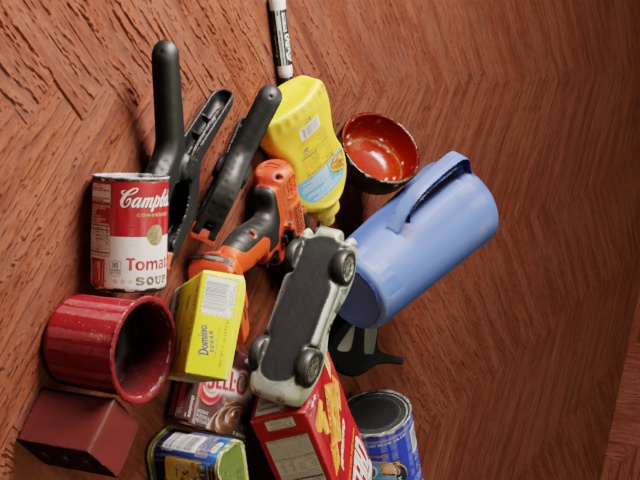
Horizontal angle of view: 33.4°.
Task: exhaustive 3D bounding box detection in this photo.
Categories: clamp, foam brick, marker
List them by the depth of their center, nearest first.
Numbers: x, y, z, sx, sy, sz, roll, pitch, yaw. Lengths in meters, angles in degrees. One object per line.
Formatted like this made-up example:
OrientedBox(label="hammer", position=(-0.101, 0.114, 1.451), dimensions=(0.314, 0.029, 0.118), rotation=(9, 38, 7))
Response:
OrientedBox(label="foam brick", position=(-0.203, 0.163, 0.902), dimensions=(0.053, 0.078, 0.051), rotation=(61, 41, -48))
OrientedBox(label="clamp", position=(-0.141, -0.078, 1.022), dimensions=(0.164, 0.036, 0.210), rotation=(46, 55, -67))
OrientedBox(label="clamp", position=(-0.091, -0.074, 1.105), dimensions=(0.171, 0.039, 0.120), rotation=(-63, -176, -9))
OrientedBox(label="marker", position=(-0.043, -0.219, 1.221), dimensions=(0.020, 0.020, 0.121), rotation=(-39, 128, -55))

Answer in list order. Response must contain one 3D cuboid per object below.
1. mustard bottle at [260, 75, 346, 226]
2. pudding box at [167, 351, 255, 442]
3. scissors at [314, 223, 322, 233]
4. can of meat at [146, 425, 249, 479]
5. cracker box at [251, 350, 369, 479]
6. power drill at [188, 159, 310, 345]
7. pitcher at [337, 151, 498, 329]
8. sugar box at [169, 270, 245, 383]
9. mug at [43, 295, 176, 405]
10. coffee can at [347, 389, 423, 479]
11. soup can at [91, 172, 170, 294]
OrientedBox(label="mustard bottle", position=(-0.014, -0.090, 1.250), dimensions=(0.096, 0.058, 0.191), rotation=(-45, 137, -27))
OrientedBox(label="pudding box", position=(-0.110, 0.158, 1.127), dimensions=(0.113, 0.039, 0.090), rotation=(39, 59, -59))
OrientedBox(label="scissors", position=(-0.009, 0.002, 1.329), dimensions=(0.096, 0.016, 0.202), rotation=(-3, 97, -63))
OrientedBox(label="can of meat", position=(-0.120, 0.243, 1.073), dimensions=(0.057, 0.084, 0.102), rotation=(-38, 127, -56))
OrientedBox(label="cracker box", position=(-0.004, 0.233, 1.237), dimensions=(0.164, 0.072, 0.213), rotation=(-80, 153, -60))
OrientedBox(label="power drill", position=(-0.069, 0.030, 1.173), dimensions=(0.187, 0.057, 0.184), rotation=(-55, 143, -47))
OrientedBox(label="pitcher", position=(0.113, 0.000, 1.363), dimensions=(0.242, 0.145, 0.149), rotation=(-38, 105, -38))
OrientedBox(label="sugar box", position=(-0.113, 0.085, 0.995), dimensions=(0.176, 0.048, 0.093), rotation=(155, -54, -70))
OrientedBox(label="mug", position=(-0.178, 0.088, 0.933), dimensions=(0.117, 0.082, 0.093), rotation=(-29, 120, -58))
OrientedBox(label="coffee can", position=(0.084, 0.291, 1.464), dimensions=(0.102, 0.103, 0.140), rotation=(-49, 136, -49))
OrientedBox(label="soup can", position=(-0.170, -0.007, 0.952), dimensions=(0.068, 0.069, 0.102), rotation=(-10, 104, -62))
